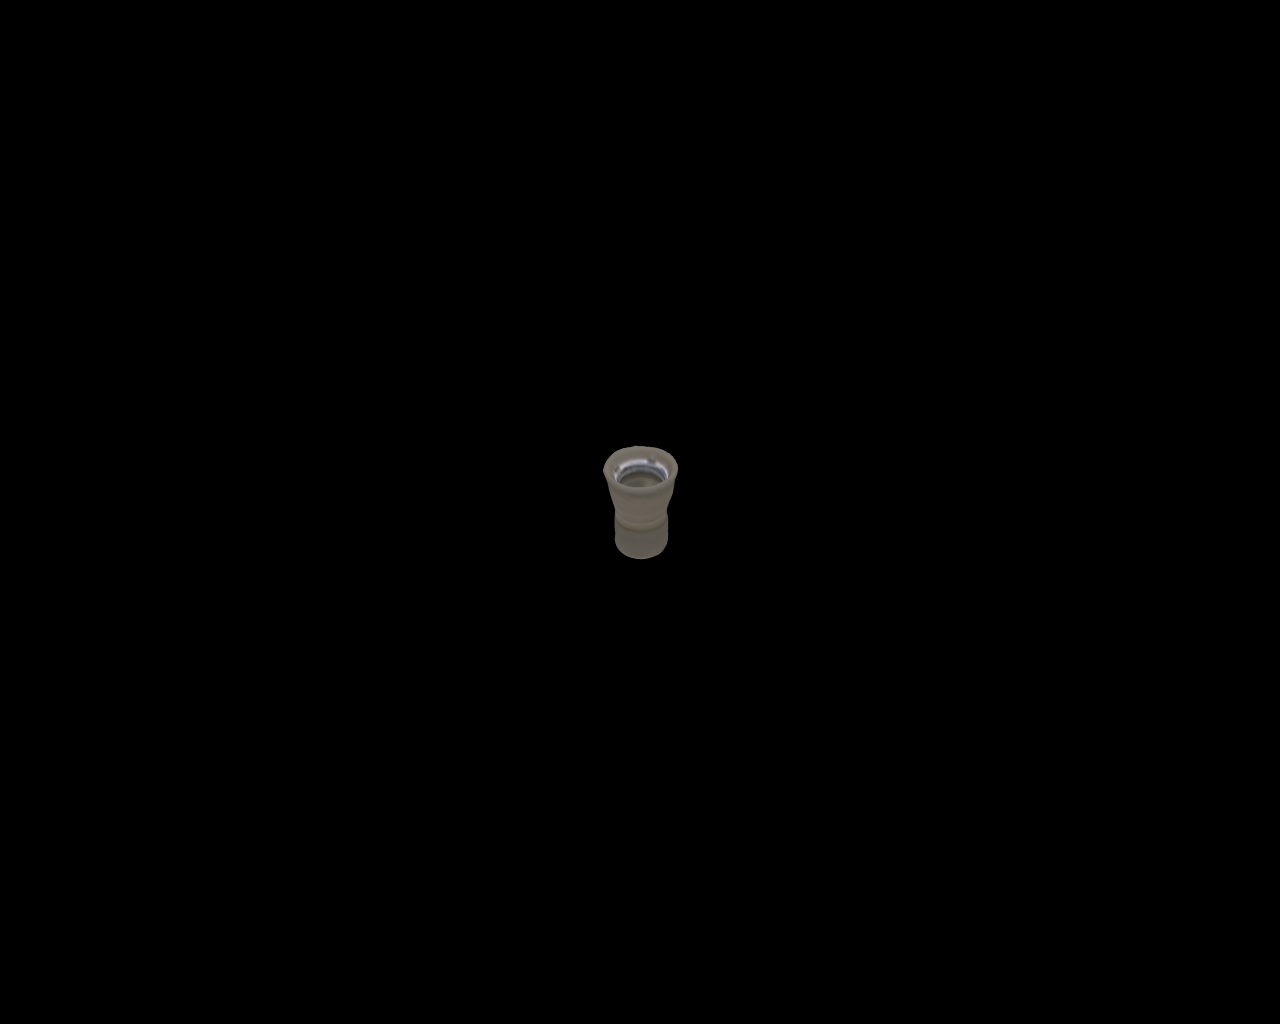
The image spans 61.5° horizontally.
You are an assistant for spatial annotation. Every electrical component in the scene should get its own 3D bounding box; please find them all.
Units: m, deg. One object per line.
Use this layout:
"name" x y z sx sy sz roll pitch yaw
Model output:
"electrical component" 0.001 -0.003 0.650 0.044 0.065 0.044 0 40 0
